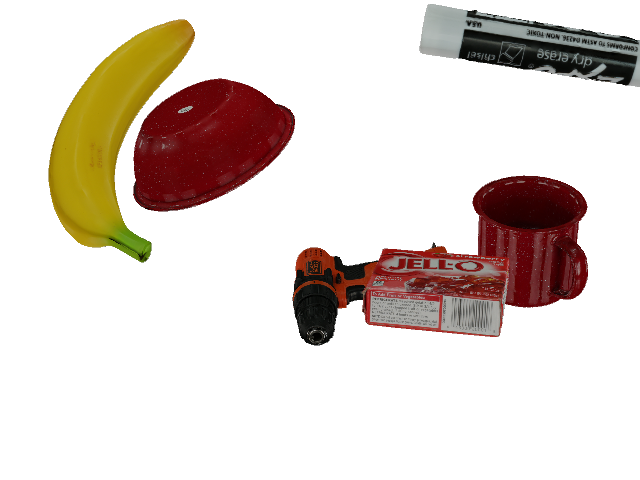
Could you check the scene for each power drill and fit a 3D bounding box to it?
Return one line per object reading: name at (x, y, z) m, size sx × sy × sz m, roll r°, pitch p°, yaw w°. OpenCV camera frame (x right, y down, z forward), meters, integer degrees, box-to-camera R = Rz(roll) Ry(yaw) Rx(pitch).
power drill at (0.061, 0.059, 1.231) m, size 0.187 × 0.057 × 0.184 m, roll -2°, pitch 28°, yaw -1°

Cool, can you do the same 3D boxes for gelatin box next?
gelatin box at (0.078, 0.032, 0.705) m, size 0.089 × 0.030 × 0.073 m, roll 5°, pitch 21°, yaw 12°

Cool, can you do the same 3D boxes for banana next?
banana at (-0.121, -0.064, 0.638) m, size 0.069 × 0.197 × 0.037 m, roll 8°, pitch -38°, yaw -6°

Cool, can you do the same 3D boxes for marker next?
marker at (0.098, -0.070, 0.399) m, size 0.121 × 0.020 × 0.020 m, roll 10°, pitch 1°, yaw 5°

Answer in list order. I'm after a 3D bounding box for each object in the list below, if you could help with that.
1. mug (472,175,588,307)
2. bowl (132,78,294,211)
mug at (0.181, 0.008, 0.894) m, size 0.093 × 0.081 × 0.117 m, roll -20°, pitch 36°, yaw -25°
bowl at (-0.107, -0.096, 0.947) m, size 0.162 × 0.055 × 0.162 m, roll -20°, pitch 31°, yaw 13°
